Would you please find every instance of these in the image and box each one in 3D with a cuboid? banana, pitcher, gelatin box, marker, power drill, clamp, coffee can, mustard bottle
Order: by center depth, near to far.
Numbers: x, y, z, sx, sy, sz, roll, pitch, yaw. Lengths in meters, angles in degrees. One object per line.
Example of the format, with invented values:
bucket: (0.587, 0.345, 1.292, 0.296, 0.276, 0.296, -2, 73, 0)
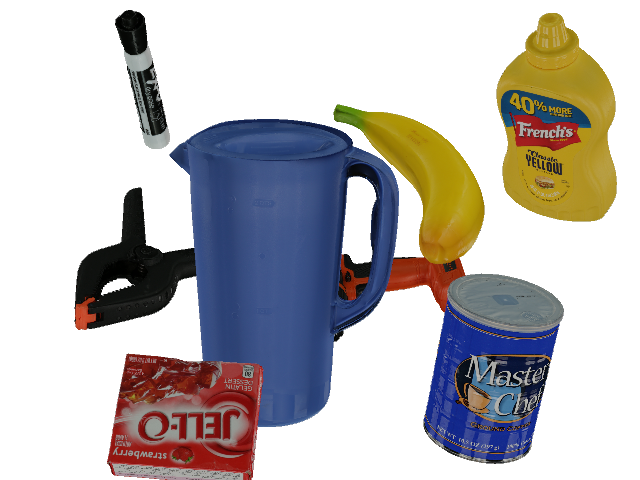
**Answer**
gelatin box: (-0.083, 0.112, 0.670, 0.089, 0.073, 0.030, 5, -31, 0)
banana: (0.066, -0.037, 0.680, 0.069, 0.037, 0.198, -6, 30, -15)
marker: (-0.118, -0.107, 0.715, 0.020, 0.020, 0.121, 0, -35, 2)
mustard bottle: (0.193, -0.103, 0.877, 0.096, 0.191, 0.058, 21, 55, 31)
pitcher: (-0.032, 0.027, 0.882, 0.144, 0.243, 0.149, -12, 23, -31)
coffee can: (0.155, 0.114, 0.967, 0.103, 0.140, 0.103, 7, 23, -3)
clamp: (-0.175, 0.018, 1.034, 0.165, 0.036, 0.209, 26, 38, 23)
power drill: (0.072, 0.057, 1.230, 0.187, 0.057, 0.184, -2, 28, -1)
